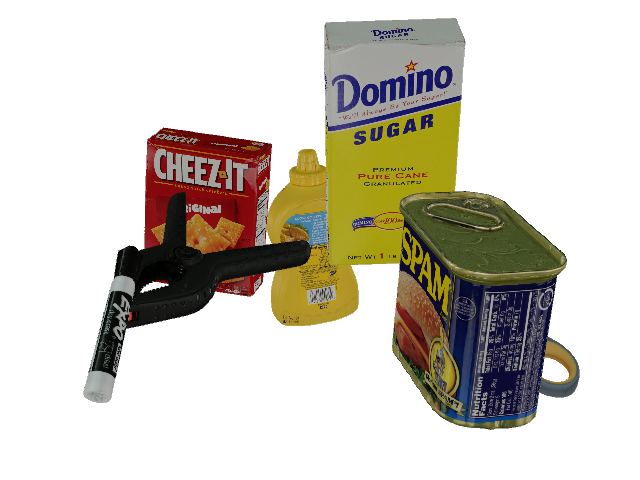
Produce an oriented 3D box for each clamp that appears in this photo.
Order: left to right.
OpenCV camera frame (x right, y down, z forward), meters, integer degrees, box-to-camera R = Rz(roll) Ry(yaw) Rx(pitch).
[{"bbox_3d":[-0.133,0.019,1.008,0.165,0.036,0.209,25,37,29],"label":"clamp"}]

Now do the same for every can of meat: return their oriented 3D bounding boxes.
[{"bbox_3d":[0.073,0.032,0.525,0.057,0.084,0.102,-3,24,-14],"label":"can of meat"}]

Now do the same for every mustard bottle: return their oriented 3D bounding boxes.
[{"bbox_3d":[-0.010,-0.006,1.159,0.096,0.192,0.058,-9,23,-15],"label":"mustard bottle"}]

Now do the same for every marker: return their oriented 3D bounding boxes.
[{"bbox_3d":[-0.144,0.056,0.749,0.020,0.121,0.020,5,-34,3],"label":"marker"}]

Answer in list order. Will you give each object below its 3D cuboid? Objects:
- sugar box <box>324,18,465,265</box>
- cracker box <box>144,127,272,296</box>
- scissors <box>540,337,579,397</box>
[{"bbox_3d":[0.049,-0.066,0.752,0.093,0.176,0.048,-3,36,-2],"label":"sugar box"},{"bbox_3d":[-0.160,-0.038,1.497,0.164,0.214,0.072,9,23,11],"label":"cracker box"},{"bbox_3d":[0.166,0.065,0.871,0.096,0.016,0.201,10,36,12],"label":"scissors"}]
